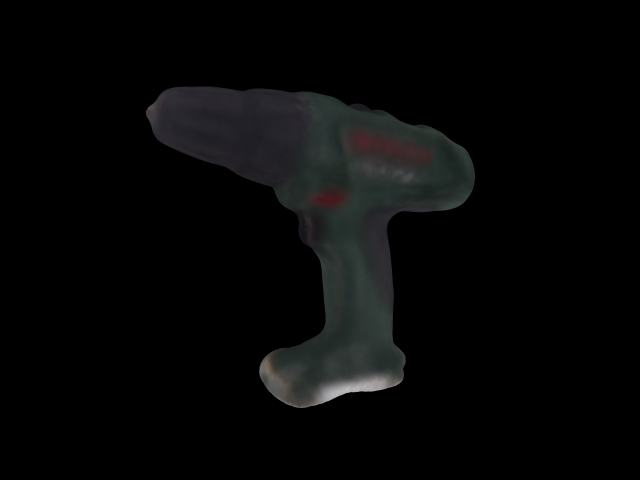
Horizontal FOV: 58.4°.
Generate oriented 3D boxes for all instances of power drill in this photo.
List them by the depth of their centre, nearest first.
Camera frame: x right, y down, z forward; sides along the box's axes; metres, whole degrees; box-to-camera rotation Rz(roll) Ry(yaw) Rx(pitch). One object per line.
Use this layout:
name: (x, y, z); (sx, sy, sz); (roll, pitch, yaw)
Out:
power drill: (0.004, 0.001, 0.400); (0.230, 0.208, 0.075); (-7, 15, -26)
